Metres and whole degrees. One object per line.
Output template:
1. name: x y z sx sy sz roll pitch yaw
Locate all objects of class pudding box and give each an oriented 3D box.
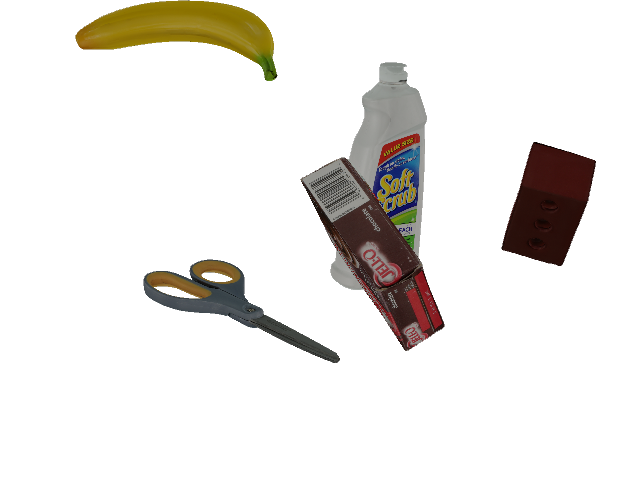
1. pudding box: 0.037 0.009 0.735 0.039 0.113 0.090 -29 -35 -2

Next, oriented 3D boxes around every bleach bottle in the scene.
1. bleach bottle: 0.068 -0.074 1.208 0.102 0.251 0.068 -7 21 -24

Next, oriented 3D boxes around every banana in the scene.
1. banana: -0.122 -0.188 0.959 0.198 0.037 0.069 11 47 17

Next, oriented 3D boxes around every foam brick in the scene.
1. foam brick: 0.182 -0.028 0.851 0.053 0.051 0.078 16 -41 9

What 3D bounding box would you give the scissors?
1. scissors: -0.055 0.054 0.902 0.202 0.016 0.096 15 26 23
